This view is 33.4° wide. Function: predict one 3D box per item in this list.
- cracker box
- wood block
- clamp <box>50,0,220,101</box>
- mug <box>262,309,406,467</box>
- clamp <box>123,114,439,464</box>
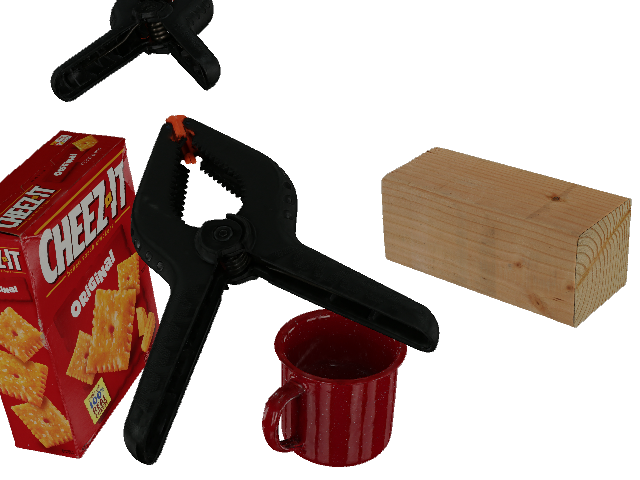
[{"bbox_3d":[-0.203,0.042,0.872,0.072,0.214,0.164,7,33,17],"label":"cracker box"},{"bbox_3d":[0.163,-0.010,0.967,0.206,0.090,0.090,20,37,39],"label":"wood block"},{"bbox_3d":[-0.114,-0.154,0.788,0.120,0.039,0.171,7,43,12],"label":"clamp"},{"bbox_3d":[0.005,0.111,0.759,0.093,0.081,0.117,25,36,35],"label":"mug"},{"bbox_3d":[-0.038,0.007,0.579,0.164,0.210,0.036,-15,-37,-3],"label":"clamp"}]
